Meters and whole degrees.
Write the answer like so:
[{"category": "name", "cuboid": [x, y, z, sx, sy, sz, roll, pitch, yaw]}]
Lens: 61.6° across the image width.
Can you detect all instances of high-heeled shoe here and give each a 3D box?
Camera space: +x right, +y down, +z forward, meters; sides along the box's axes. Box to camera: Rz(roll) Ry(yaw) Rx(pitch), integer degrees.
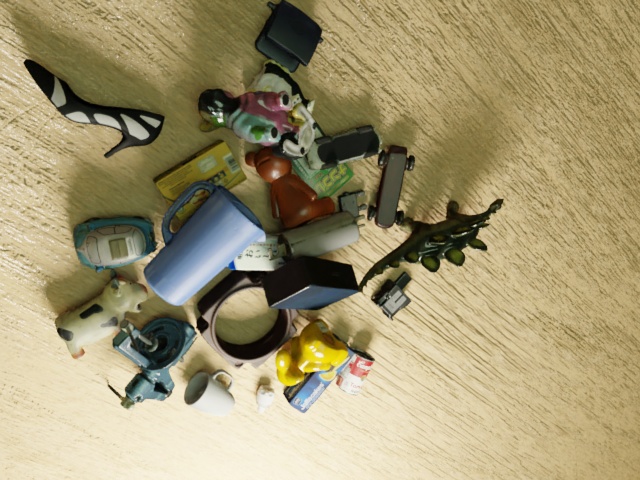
[{"category": "high-heeled shoe", "cuboid": [-0.422, -0.271, 1.026, 0.145, 0.086, 0.248, -43, 118, -10]}]

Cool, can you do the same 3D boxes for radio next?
[{"category": "radio", "cuboid": [-0.019, 0.101, 1.196, 0.131, 0.073, 0.229, -27, 159, 25]}]

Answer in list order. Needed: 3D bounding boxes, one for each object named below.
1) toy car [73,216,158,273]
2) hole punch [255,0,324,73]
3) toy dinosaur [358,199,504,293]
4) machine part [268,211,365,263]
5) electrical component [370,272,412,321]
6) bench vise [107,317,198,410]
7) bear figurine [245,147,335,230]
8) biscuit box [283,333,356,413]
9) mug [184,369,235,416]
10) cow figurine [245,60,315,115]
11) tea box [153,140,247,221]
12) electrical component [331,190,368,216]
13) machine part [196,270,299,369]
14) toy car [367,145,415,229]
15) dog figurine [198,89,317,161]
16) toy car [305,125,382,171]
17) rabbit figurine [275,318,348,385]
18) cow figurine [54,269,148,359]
[{"category": "toy car", "cuboid": [-0.414, 0.011, 1.088, 0.162, 0.103, 0.109, -8, 107, -17]}, {"category": "hole punch", "cuboid": [-0.059, -0.425, 1.119, 0.142, 0.092, 0.115, 29, 89, -21]}, {"category": "toy dinosaur", "cuboid": [0.269, 0.006, 1.294, 0.471, 0.199, 0.105, -27, 109, -14]}, {"category": "machine part", "cuboid": [-0.002, -0.004, 1.177, 0.243, 0.079, 0.079, -21, 110, -23]}, {"category": "electrical component", "cuboid": [0.197, 0.140, 1.383, 0.119, 0.048, 0.074, -42, 115, -4]}, {"category": "bench vise", "cuboid": [-0.369, 0.243, 1.132, 0.223, 0.129, 0.240, -42, 147, -14]}, {"category": "bear figurine", "cuboid": [-0.072, -0.123, 1.192, 0.120, 0.132, 0.196, -30, 82, 24]}, {"category": "biscuit box", "cuboid": [-0.003, 0.335, 1.349, 0.059, 0.063, 0.202, 42, 87, -24]}, {"category": "mug", "cuboid": [-0.245, 0.357, 1.260, 0.109, 0.081, 0.107, -50, 125, -8]}, {"category": "cow figurine", "cuboid": [-0.068, -0.305, 1.158, 0.167, 0.068, 0.098, 33, 83, -24]}, {"category": "tea box", "cuboid": [-0.252, -0.128, 1.131, 0.170, 0.068, 0.098, -32, 112, -10]}, {"category": "electrical component", "cuboid": [0.068, -0.084, 1.290, 0.094, 0.021, 0.063, -18, 109, -15]}, {"category": "machine part", "cuboid": [-0.165, 0.179, 1.235, 0.201, 0.087, 0.201, -41, 113, -6]}, {"category": "toy car", "cuboid": [0.171, -0.127, 1.301, 0.089, 0.053, 0.202, 8, 101, -4]}, {"category": "dog figurine", "cuboid": [-0.140, -0.241, 1.087, 0.191, 0.219, 0.108, 26, 80, -58]}, {"category": "toy car", "cuboid": [0.056, -0.210, 1.224, 0.202, 0.056, 0.073, -20, 99, -27]}, {"category": "rabbit figurine", "cuboid": [-0.039, 0.286, 1.264, 0.173, 0.162, 0.122, -44, 79, 19]}, {"category": "cow figurine", "cuboid": [-0.453, 0.146, 1.122, 0.195, 0.086, 0.127, -27, 118, -12]}]
